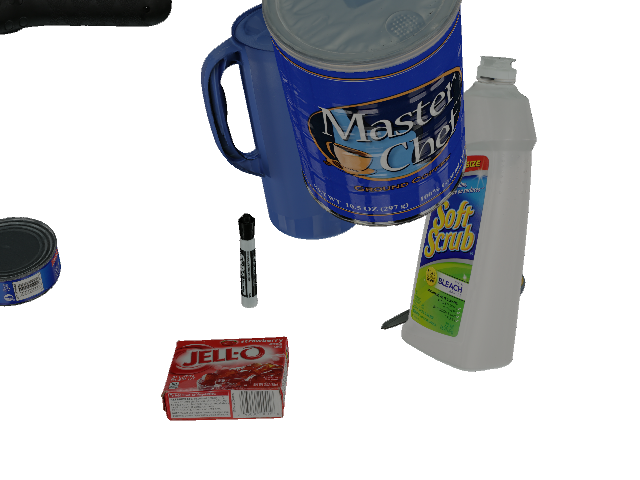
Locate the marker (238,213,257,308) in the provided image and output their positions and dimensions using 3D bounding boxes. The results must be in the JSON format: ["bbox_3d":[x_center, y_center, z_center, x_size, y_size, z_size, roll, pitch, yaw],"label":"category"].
[{"bbox_3d":[-0.082,0.023,1.211,0.020,0.121,0.020,0,33,0],"label":"marker"}]

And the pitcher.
[{"bbox_3d":[-0.024,-0.122,1.125,0.149,0.243,0.144,8,38,19],"label":"pitcher"}]

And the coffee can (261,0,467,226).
[{"bbox_3d":[0.030,-0.089,0.598,0.103,0.102,0.140,0,-34,9],"label":"coffee can"}]

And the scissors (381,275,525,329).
[{"bbox_3d":[0.125,0.046,1.111,0.201,0.016,0.096,-8,40,-30],"label":"scissors"}]

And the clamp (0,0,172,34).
[{"bbox_3d":[-0.177,-0.140,0.602,0.171,0.039,0.120,-7,23,-14],"label":"clamp"}]

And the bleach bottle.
[{"bbox_3d":[0.126,-0.025,0.881,0.067,0.251,0.103,-4,16,-32],"label":"bleach bottle"}]

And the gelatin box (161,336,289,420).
[{"bbox_3d":[-0.070,0.103,0.808,0.089,0.030,0.073,-2,25,3],"label":"gelatin box"}]

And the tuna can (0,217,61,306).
[{"bbox_3d":[-0.273,0.019,0.939,0.086,0.034,0.086,0,39,0],"label":"tuna can"}]
